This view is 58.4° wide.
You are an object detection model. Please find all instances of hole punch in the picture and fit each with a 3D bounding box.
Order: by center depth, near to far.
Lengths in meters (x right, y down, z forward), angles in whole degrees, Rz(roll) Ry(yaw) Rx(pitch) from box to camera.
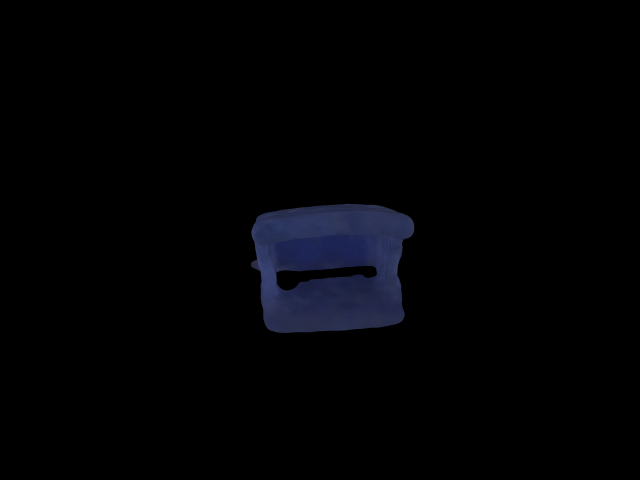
[{"bbox_3d":[0.004,0.001,0.400,0.108,0.091,0.101,-3,33,-5],"label":"hole punch"}]
